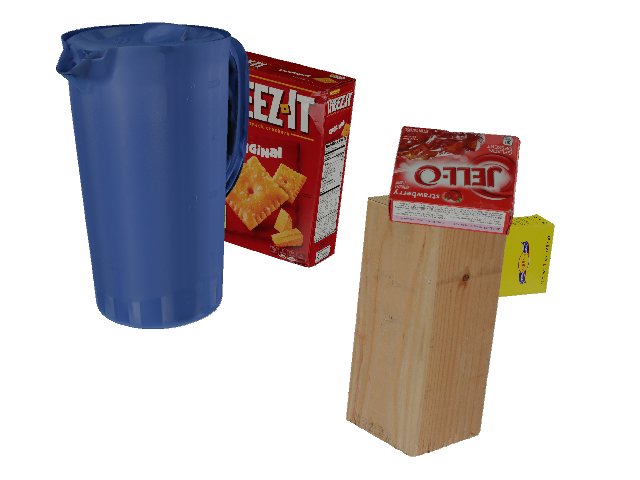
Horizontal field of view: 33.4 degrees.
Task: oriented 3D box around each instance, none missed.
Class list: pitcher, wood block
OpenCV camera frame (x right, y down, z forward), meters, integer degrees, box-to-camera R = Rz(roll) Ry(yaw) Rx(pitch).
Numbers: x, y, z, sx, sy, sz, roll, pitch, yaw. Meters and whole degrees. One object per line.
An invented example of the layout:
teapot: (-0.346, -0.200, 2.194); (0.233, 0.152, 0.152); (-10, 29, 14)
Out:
pitcher: (-0.130, -0.058, 0.889); (0.149, 0.243, 0.145); (-2, 19, -5)
wood block: (0.092, 0.069, 0.929); (0.090, 0.206, 0.090); (-8, 21, -40)

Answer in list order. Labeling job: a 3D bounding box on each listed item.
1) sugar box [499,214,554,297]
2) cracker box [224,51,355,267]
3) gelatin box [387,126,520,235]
sugar box: (0.192, 0.023, 1.286); (0.176, 0.093, 0.048); (-6, 20, -23)
cracker box: (-0.058, -0.093, 1.211); (0.164, 0.214, 0.072); (18, 26, 24)
gelatin box: (0.098, -0.045, 0.777); (0.089, 0.073, 0.030); (6, -37, 9)
